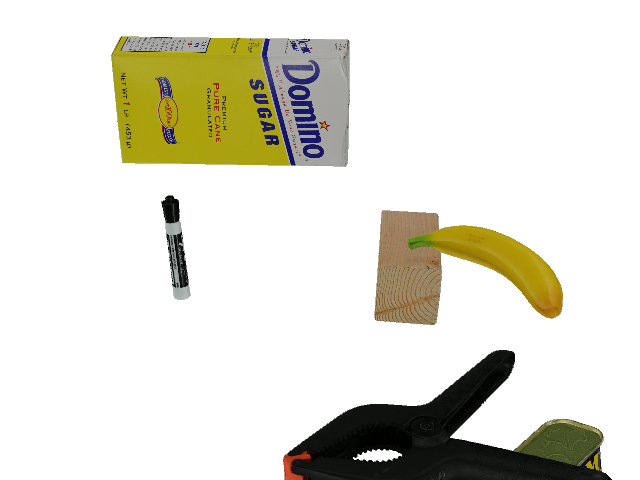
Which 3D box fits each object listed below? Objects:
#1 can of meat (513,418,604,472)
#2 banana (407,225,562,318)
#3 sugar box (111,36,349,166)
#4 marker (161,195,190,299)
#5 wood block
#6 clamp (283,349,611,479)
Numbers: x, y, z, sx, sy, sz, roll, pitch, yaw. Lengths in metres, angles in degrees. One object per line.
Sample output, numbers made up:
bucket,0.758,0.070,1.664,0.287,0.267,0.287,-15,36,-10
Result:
can of meat,0.199,0.215,0.909,0.058,0.084,0.101,12,30,42
banana,0.175,0.024,1.045,0.069,0.037,0.198,-37,37,-22
sugar box,-0.066,-0.106,0.817,0.176,0.093,0.048,2,31,4
marker,-0.160,0.008,1.180,0.020,0.121,0.020,-4,23,1
wood block,0.130,0.036,1.587,0.091,0.090,0.206,4,24,3
clamp,0.076,0.137,0.748,0.210,0.036,0.164,-6,28,-6
